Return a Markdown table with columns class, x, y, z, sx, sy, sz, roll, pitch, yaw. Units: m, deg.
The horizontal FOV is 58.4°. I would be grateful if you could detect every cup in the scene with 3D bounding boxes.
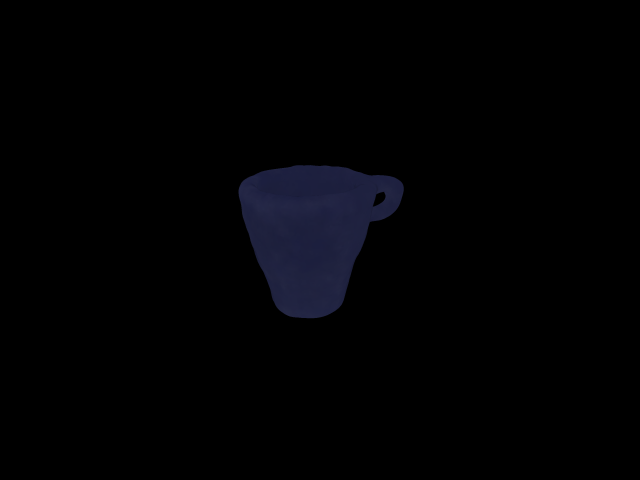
| class | x | y | z | sx | sy | sz | roll | pitch | yaw |
| --- | --- | --- | --- | --- | --- | --- | --- | --- | --- |
| cup | 0.004 | 0.001 | 0.400 | 0.118 | 0.095 | 0.091 | -9 | 23 | -22 |
